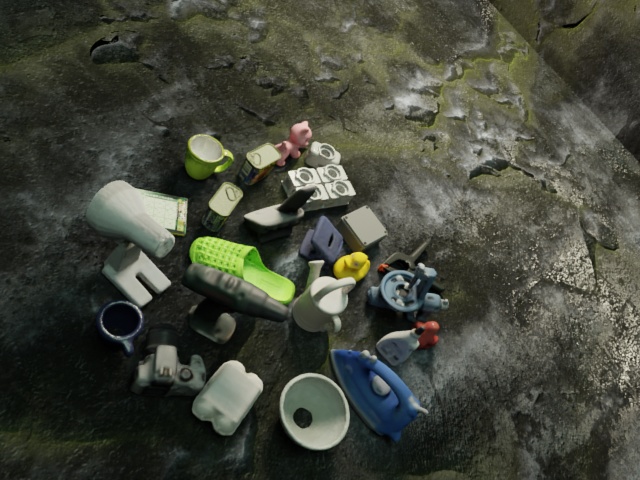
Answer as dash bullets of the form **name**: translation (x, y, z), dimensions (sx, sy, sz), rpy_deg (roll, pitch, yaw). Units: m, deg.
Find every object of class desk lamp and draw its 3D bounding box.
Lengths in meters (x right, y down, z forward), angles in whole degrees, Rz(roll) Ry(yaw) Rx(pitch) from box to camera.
- **desk lamp**: translation (-0.390, 0.005, 1.203), dimensions (0.203, 0.213, 0.118), rpy_deg (44, 49, 3)

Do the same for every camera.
- **camera**: translation (-0.306, 0.242, 1.172), dimensions (0.143, 0.100, 0.136), rpy_deg (10, 56, -24)

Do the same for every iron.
- **iron**: translation (0.136, 0.336, 1.338), dimensions (0.258, 0.141, 0.119), rpy_deg (48, 50, 6)

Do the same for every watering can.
- **watering can**: translation (0.011, 0.132, 1.364), dimensions (0.173, 0.193, 0.101), rpy_deg (50, 50, 7)

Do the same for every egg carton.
- **egg carton**: translation (-0.193, 0.329, 1.201), dimensions (0.107, 0.069, 0.150), rpy_deg (38, 49, -3)

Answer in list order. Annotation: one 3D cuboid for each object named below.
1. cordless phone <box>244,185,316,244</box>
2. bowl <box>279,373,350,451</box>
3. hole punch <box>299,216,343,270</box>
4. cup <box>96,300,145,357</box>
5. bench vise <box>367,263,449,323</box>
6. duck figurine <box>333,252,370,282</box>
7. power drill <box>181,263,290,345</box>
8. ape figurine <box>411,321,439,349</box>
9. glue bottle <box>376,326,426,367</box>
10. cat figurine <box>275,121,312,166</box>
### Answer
- **cordless phone**: translation (-0.097, -0.081, 1.445), dimensions (0.148, 0.184, 0.094), rpy_deg (-23, 74, -38)
- **bowl**: translation (-0.023, 0.384, 1.260), dimensions (0.168, 0.074, 0.167), rpy_deg (15, 54, -21)
- **hole punch**: translation (0.014, 0.005, 1.515), dimensions (0.101, 0.091, 0.109), rpy_deg (29, 50, -10)
- **cup**: translation (-0.404, 0.191, 1.154), dimensions (0.092, 0.094, 0.117), rpy_deg (-12, 67, -35)
- **bench vise**: translation (0.255, 0.124, 1.491), dimensions (0.208, 0.219, 0.121), rpy_deg (2, 60, -29)
- **duck figurine**: translation (0.096, 0.064, 1.527), dimensions (0.105, 0.086, 0.077), rpy_deg (-6, 64, -32)
- **power drill**: translation (-0.197, 0.143, 1.228), dimensions (0.230, 0.208, 0.076), rpy_deg (30, 50, -9)
- **ape figurine**: translation (0.282, 0.245, 1.513), dimensions (0.076, 0.092, 0.077), rpy_deg (-24, 74, -38)
- **glue bottle**: translation (0.209, 0.251, 1.414), dimensions (0.078, 0.173, 0.037), rpy_deg (49, 50, 7)
- **cat figurine**: translation (-0.074, -0.285, 1.635), dimensions (0.067, 0.117, 0.128), rpy_deg (47, 49, 6)
